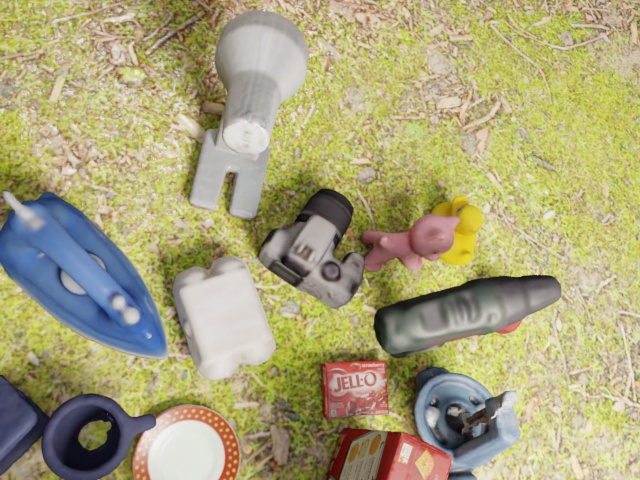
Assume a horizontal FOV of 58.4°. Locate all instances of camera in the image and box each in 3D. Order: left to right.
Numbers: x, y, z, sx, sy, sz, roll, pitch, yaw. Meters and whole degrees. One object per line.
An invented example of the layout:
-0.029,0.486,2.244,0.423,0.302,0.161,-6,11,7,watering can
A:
0.007,0.003,0.793,0.143,0.100,0.137,33,68,-4,camera

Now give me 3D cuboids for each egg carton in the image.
-0.126,0.100,0.744,0.107,0.069,0.150,-19,79,-20,egg carton

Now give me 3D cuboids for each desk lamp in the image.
-0.094,-0.158,0.753,0.118,0.213,0.203,13,71,-11,desk lamp

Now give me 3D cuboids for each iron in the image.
-0.274,0.045,0.680,0.258,0.141,0.119,42,68,0,iron

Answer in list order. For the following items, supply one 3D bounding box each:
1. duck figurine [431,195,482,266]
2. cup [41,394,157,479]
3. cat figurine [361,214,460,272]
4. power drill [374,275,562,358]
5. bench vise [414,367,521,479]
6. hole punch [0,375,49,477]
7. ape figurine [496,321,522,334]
0.213,-0.018,0.865,0.078,0.086,0.104,-5,75,-17,duck figurine
-0.248,0.222,0.659,0.118,0.095,0.091,-11,77,-18,cup
0.134,0.000,0.820,0.128,0.117,0.067,-3,74,-16,cat figurine
0.166,0.100,0.750,0.230,0.208,0.075,-12,77,-18,power drill
0.194,0.256,0.705,0.122,0.219,0.207,-17,79,-19,bench vise
-0.375,0.209,0.630,0.101,0.091,0.109,42,68,0,hole punch
0.276,0.098,0.844,0.078,0.092,0.076,-9,76,-18,ape figurine
